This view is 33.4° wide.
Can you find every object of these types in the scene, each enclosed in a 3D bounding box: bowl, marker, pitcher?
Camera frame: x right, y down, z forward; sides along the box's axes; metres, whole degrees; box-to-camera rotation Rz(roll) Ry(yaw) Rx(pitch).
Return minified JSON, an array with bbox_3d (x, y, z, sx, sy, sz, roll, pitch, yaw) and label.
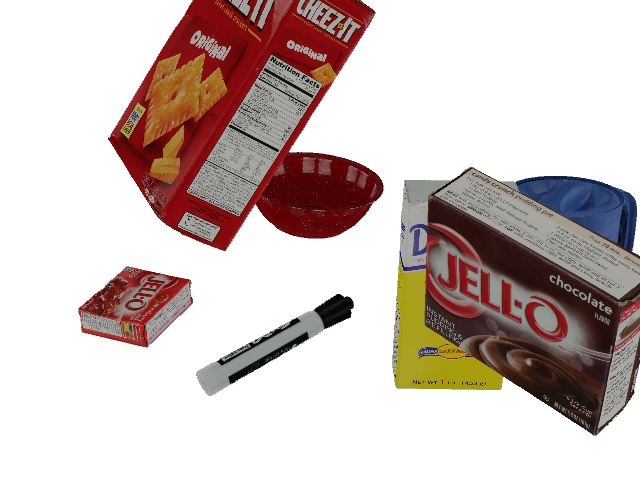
[{"bbox_3d":[-0.011,-0.046,1.224,0.162,0.055,0.162,5,27,-3],"label":"bowl"},{"bbox_3d":[-0.028,0.069,0.730,0.121,0.020,0.020,-28,11,-21],"label":"marker"},{"bbox_3d":[0.285,0.052,1.244,0.149,0.243,0.144,4,24,16],"label":"pitcher"}]

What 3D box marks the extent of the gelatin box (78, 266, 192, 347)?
[{"bbox_3d":[-0.175,0.061,1.017,0.073,0.030,0.089,11,31,22],"label":"gelatin box"}]

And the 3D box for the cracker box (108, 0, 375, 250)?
[{"bbox_3d":[-0.071,-0.124,0.831,0.072,0.214,0.164,24,15,-34],"label":"cracker box"}]

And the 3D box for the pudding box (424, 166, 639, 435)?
[{"bbox_3d":[0.103,0.028,0.518,0.114,0.090,0.039,31,52,33],"label":"pudding box"}]

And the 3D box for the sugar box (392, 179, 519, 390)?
[{"bbox_3d":[0.110,0.039,0.875,0.093,0.176,0.048,0,28,-1],"label":"sugar box"}]
